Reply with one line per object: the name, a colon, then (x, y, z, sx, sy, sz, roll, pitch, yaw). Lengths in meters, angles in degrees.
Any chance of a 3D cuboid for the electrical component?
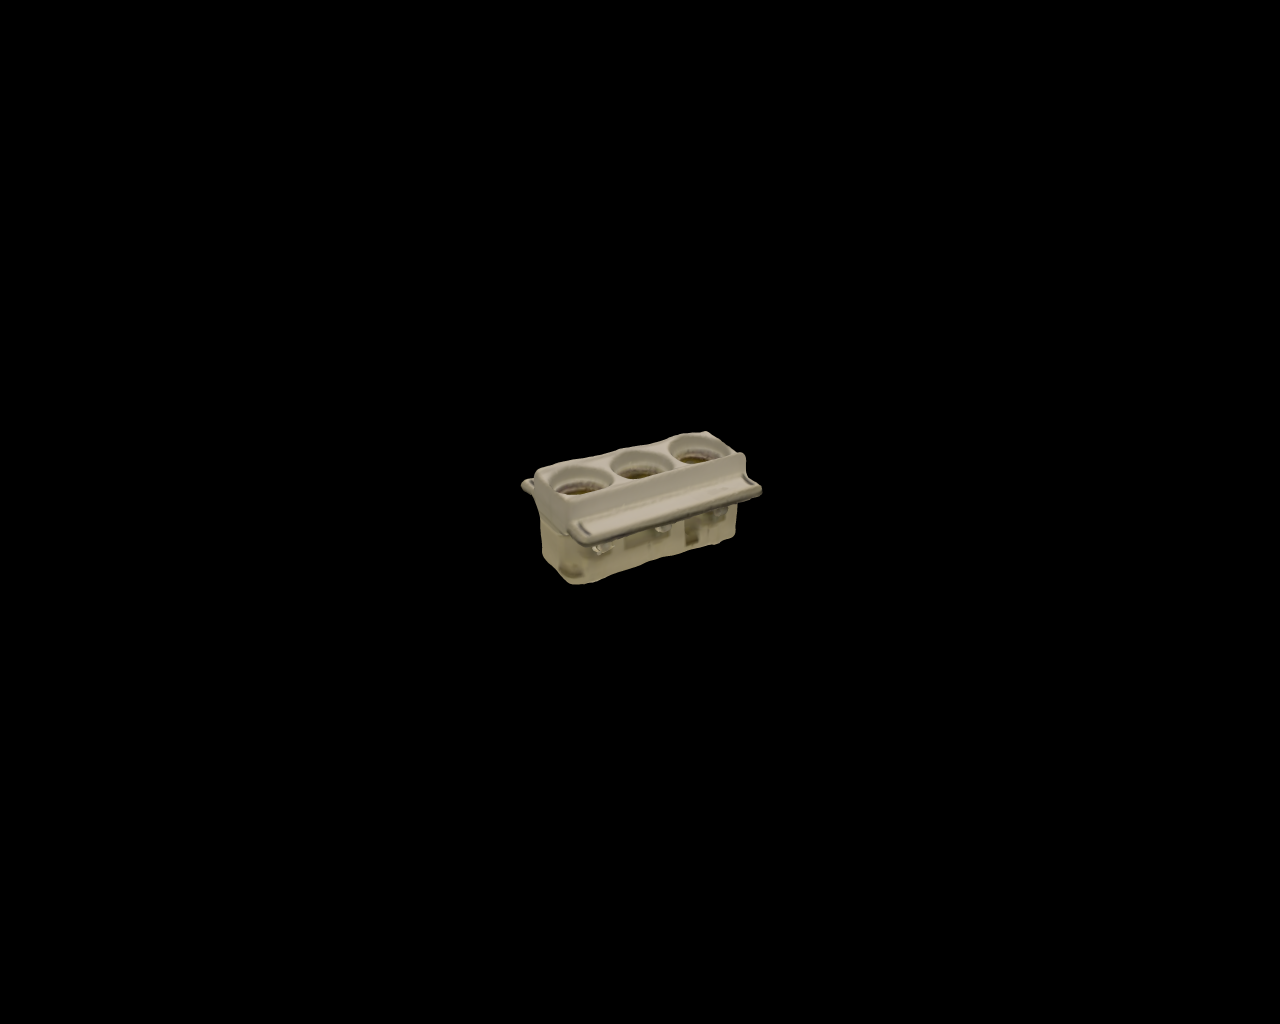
electrical component: (0.001, -0.003, 0.650, 0.121, 0.063, 0.079, -16, 32, -27)
